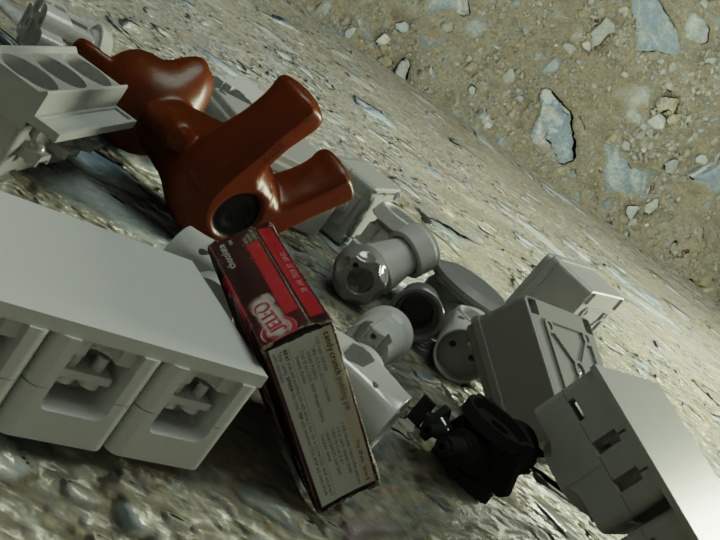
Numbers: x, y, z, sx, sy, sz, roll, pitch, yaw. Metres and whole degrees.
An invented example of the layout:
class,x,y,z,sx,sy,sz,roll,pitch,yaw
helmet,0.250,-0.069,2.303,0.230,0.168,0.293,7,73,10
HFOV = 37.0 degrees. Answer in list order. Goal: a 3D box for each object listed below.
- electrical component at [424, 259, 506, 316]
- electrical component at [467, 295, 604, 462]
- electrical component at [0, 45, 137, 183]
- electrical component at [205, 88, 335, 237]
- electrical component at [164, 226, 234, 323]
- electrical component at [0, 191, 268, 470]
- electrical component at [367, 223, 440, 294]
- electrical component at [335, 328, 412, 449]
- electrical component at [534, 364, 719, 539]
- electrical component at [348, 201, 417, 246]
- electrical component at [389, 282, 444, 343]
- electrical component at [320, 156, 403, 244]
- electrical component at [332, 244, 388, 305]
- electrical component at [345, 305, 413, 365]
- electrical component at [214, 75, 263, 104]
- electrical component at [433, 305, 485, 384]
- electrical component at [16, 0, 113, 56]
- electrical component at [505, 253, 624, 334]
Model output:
class,x,y,z,sx,sy,sz,roll,pitch,yaw
electrical component,0.087,0.032,0.935,0.080,0.051,0.080,34,14,-10
electrical component,0.140,0.085,0.798,0.109,0.056,0.108,19,50,-50
electrical component,-0.195,-0.097,0.648,0.079,0.063,0.121,37,14,0
electrical component,-0.082,-0.091,0.912,0.109,0.056,0.108,22,20,-45
electrical component,-0.082,0.018,0.592,0.077,0.044,0.079,37,14,2
electrical component,-0.126,0.024,0.433,0.150,0.061,0.089,23,20,-44
electrical component,0.033,-0.011,0.906,0.055,0.045,0.045,-26,54,-26
electrical component,-0.008,0.063,0.625,0.077,0.043,0.079,39,14,11
electrical component,0.191,0.159,0.674,0.105,0.060,0.186,18,39,-51
electrical component,0.021,-0.027,0.957,0.048,0.055,0.066,40,14,11
electrical component,0.046,0.031,0.864,0.044,0.044,0.065,37,10,0
electrical component,-0.014,-0.066,0.984,0.061,0.061,0.096,40,15,13
electrical component,0.000,0.000,0.845,0.043,0.043,0.062,34,13,-9
electrical component,0.011,0.048,0.728,0.040,0.040,0.046,39,21,10
electrical component,-0.116,-0.143,0.996,0.050,0.055,0.089,37,14,3
electrical component,0.098,0.068,0.856,0.079,0.044,0.077,37,14,0
electrical component,-0.226,-0.169,0.819,0.057,0.058,0.078,23,19,-34
electrical component,0.176,0.045,0.987,0.056,0.108,0.109,46,17,24
